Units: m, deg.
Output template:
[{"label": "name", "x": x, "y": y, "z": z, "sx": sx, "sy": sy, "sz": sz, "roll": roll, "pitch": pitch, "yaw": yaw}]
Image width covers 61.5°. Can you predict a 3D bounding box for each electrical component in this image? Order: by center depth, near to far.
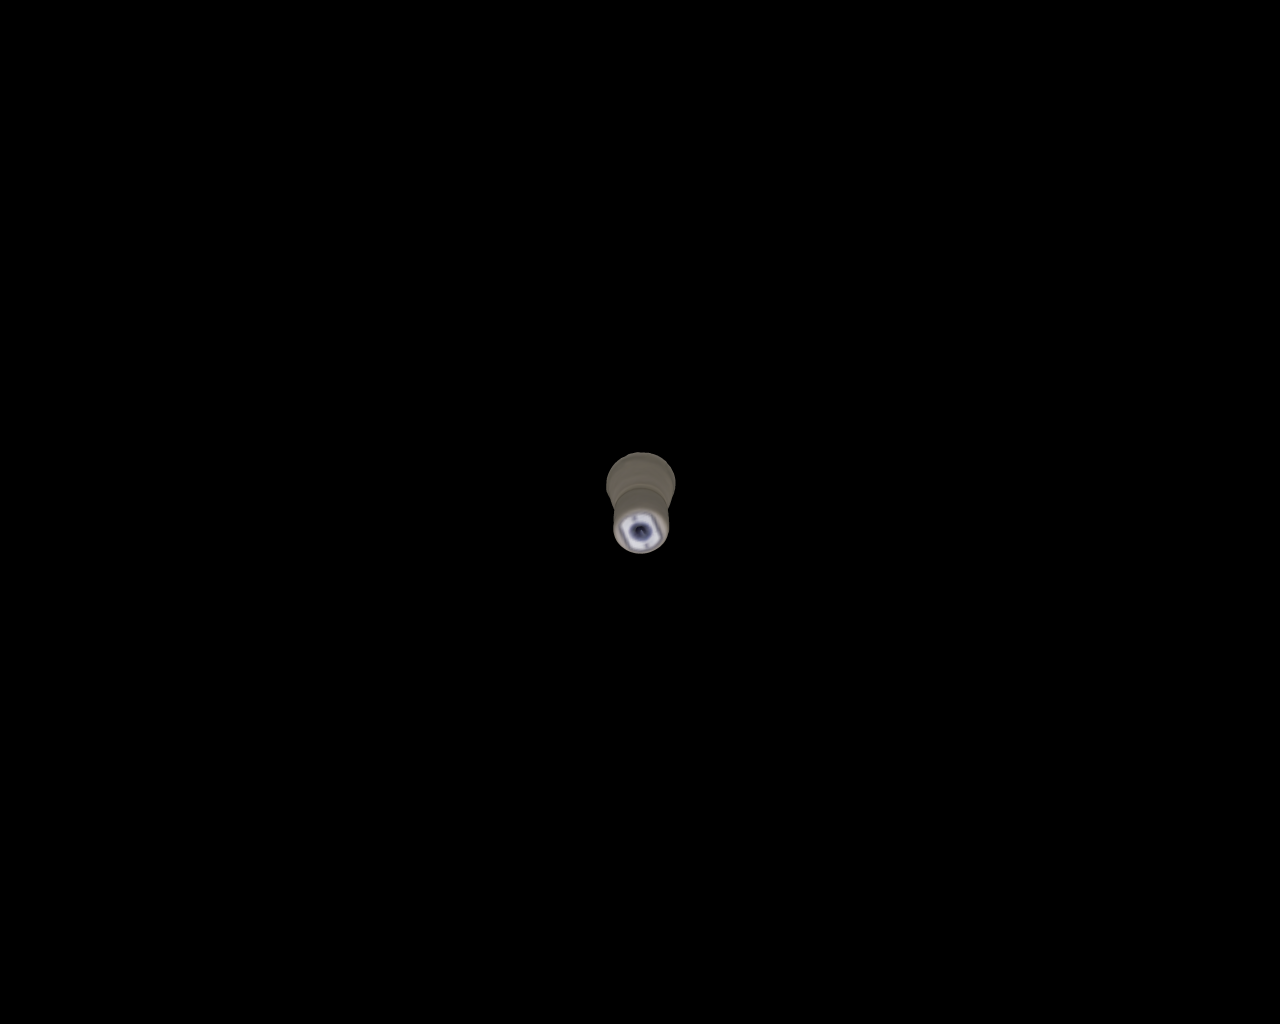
[{"label": "electrical component", "x": 0.001, "y": -0.003, "z": 0.650, "sx": 0.044, "sy": 0.044, "sz": 0.065, "roll": 0, "pitch": 30, "yaw": 0}]
